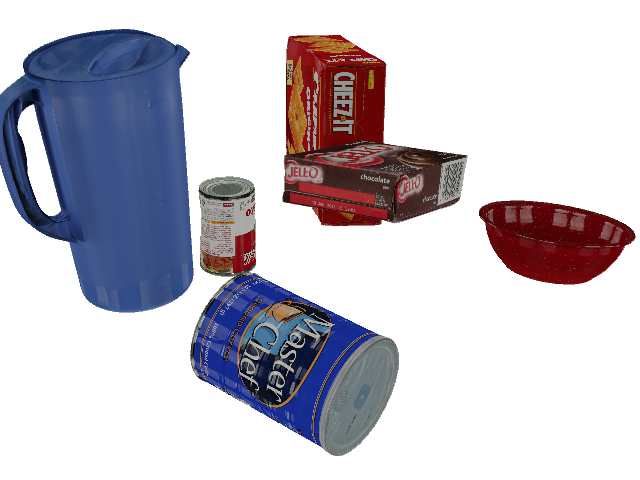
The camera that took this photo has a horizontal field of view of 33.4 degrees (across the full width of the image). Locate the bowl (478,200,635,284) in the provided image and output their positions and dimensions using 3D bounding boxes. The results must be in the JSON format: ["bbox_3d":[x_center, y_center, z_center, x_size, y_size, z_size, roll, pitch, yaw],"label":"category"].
[{"bbox_3d":[0.243,0.005,1.118,0.162,0.055,0.162,6,17,-2],"label":"bowl"}]

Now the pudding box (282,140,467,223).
[{"bbox_3d":[0.040,-0.044,0.752,0.090,0.039,0.113,12,14,29],"label":"pudding box"}]

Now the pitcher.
[{"bbox_3d":[-0.189,-0.057,0.961,0.149,0.243,0.145,0,29,5],"label":"pitcher"}]

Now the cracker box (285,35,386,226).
[{"bbox_3d":[0.011,-0.123,1.132,0.072,0.164,0.214,-3,19,-9],"label":"cracker box"}]

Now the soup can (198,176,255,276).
[{"bbox_3d":[-0.111,-0.018,1.270,0.068,0.102,0.068,1,25,-1],"label":"soup can"}]

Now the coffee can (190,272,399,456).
[{"bbox_3d":[-0.021,0.099,0.878,0.140,0.103,0.102,24,12,29],"label":"coffee can"}]
